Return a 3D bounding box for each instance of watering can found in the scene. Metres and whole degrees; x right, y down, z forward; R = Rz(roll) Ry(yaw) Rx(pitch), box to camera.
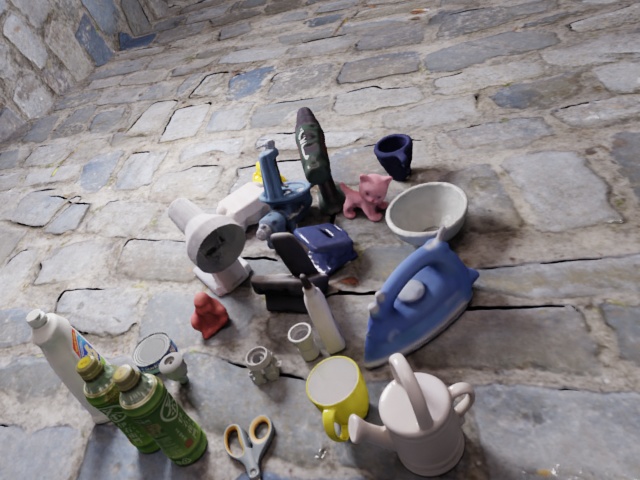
[{"bbox_3d":[0.126,0.236,0.782,0.173,0.194,0.100,-37,40,-17],"label":"watering can"}]

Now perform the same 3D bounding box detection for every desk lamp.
[{"bbox_3d":[-0.233,0.016,1.213,0.118,0.214,0.202,-39,40,-20],"label":"desk lamp"}]

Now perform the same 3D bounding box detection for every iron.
[{"bbox_3d":[0.152,0.095,0.981,0.259,0.142,0.118,-40,41,-20],"label":"iron"}]

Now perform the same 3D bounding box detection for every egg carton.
[{"bbox_3d":[-0.181,-0.082,1.420,0.150,0.070,0.107,-38,40,-18],"label":"egg carton"}]

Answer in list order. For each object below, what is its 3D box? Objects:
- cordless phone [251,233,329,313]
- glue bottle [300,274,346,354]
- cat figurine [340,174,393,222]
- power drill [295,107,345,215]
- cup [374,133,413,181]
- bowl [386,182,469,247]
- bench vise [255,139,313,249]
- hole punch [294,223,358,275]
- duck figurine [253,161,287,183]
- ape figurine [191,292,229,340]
[{"bbox_3d":[-0.074,0.051,1.113,0.147,0.185,0.094,-4,42,23],"label":"cordless phone"},{"bbox_3d":[-0.002,0.120,1.003,0.037,0.173,0.078,-23,38,1],"label":"glue bottle"},{"bbox_3d":[0.101,-0.106,1.265,0.127,0.118,0.067,6,46,32],"label":"cat figurine"},{"bbox_3d":[-0.001,-0.173,1.323,0.075,0.209,0.229,-19,38,6],"label":"power drill"},{"bbox_3d":[0.184,-0.181,1.330,0.091,0.095,0.117,-25,38,-3],"label":"cup"},{"bbox_3d":[0.221,-0.039,1.159,0.167,0.075,0.167,-14,39,12],"label":"bowl"},{"bbox_3d":[-0.086,-0.099,1.269,0.121,0.220,0.207,-13,39,13],"label":"bench vise"},{"bbox_3d":[0.011,0.004,1.202,0.101,0.091,0.108,-34,39,-13],"label":"hole punch"},{"bbox_3d":[-0.140,-0.170,1.491,0.104,0.086,0.078,14,51,38],"label":"duck figurine"},{"bbox_3d":[-0.228,0.143,1.158,0.077,0.092,0.076,-9,40,18],"label":"ape figurine"}]
